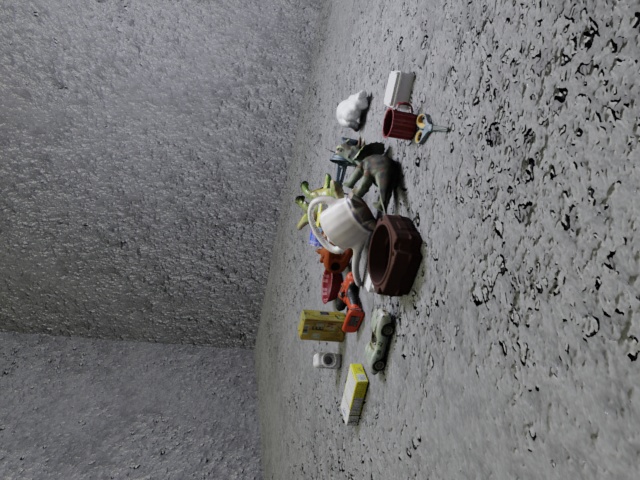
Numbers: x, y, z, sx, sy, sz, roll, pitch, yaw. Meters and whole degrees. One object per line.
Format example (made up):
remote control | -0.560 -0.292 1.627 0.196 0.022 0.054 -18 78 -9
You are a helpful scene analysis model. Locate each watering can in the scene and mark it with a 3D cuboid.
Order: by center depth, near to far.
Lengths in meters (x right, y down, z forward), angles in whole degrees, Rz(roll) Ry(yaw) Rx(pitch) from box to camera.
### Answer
watering can | 0.105 -0.017 1.771 0.221 0.347 0.105 -34 4 29

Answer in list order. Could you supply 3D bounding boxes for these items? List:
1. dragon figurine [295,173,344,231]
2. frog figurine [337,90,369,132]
dragon figurine | 0.006 -0.102 2.034 0.248 0.123 0.400 62 149 34
frog figurine | 0.128 -0.527 2.056 0.156 0.123 0.140 99 -167 -65
